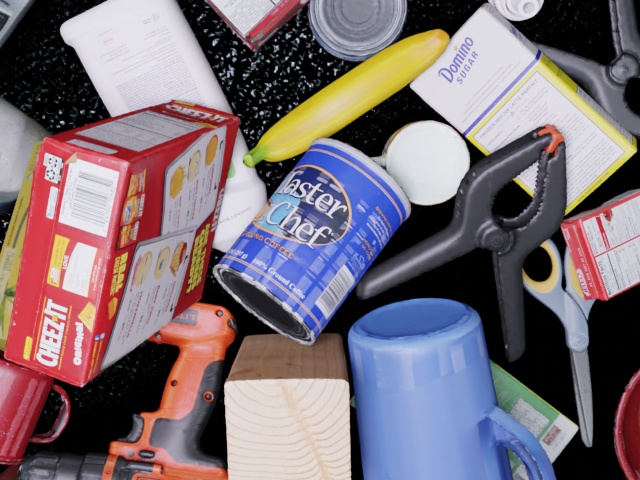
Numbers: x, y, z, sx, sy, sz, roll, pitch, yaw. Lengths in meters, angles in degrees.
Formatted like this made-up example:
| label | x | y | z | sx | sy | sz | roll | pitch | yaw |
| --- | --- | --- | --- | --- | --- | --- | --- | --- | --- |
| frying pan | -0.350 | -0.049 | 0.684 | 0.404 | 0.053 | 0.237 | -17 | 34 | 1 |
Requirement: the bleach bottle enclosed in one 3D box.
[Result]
| label | x | y | z | sx | sy | sz | roll | pitch | yaw |
| --- | --- | --- | --- | --- | --- | --- | --- | --- | --- |
| bleach bottle | -0.121 | -0.087 | 0.914 | 0.102 | 0.068 | 0.251 | -24 | 96 | 5 |

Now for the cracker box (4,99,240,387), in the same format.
| label | x | y | z | sx | sy | sz | roll | pitch | yaw |
| --- | --- | --- | --- | --- | --- | --- | --- | --- | --- |
| cracker box | -0.141 | -0.009 | 0.793 | 0.072 | 0.213 | 0.164 | 18 | 108 | 11 |

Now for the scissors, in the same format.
| label | x | y | z | sx | sy | sz | roll | pitch | yaw |
| --- | --- | --- | --- | --- | --- | --- | --- | --- | --- |
| scissors | 0.209 | 0.078 | 0.945 | 0.096 | 0.016 | 0.202 | 9 | 92 | 2 |

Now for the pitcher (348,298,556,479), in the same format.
| label | x | y | z | sx | sy | sz | roll | pitch | yaw |
| --- | --- | --- | --- | --- | --- | --- | --- | --- | --- |
| pitcher | 0.103 | 0.177 | 0.872 | 0.149 | 0.145 | 0.243 | -12 | 105 | -7 |

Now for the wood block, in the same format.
| label | x | y | z | sx | sy | sz | roll | pitch | yaw |
| --- | --- | --- | --- | --- | --- | --- | --- | --- | --- |
| wood block | -0.022 | 0.135 | 0.857 | 0.090 | 0.206 | 0.091 | -1 | 94 | 0 |

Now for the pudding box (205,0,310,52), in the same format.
| label | x | y | z | sx | sy | sz | roll | pitch | yaw |
| --- | --- | --- | --- | --- | --- | --- | --- | --- | --- |
| pudding box | -0.061 | -0.229 | 0.897 | 0.090 | 0.039 | 0.113 | -42 | 74 | 2 |

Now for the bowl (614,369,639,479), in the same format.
| label | x | y | z | sx | sy | sz | roll | pitch | yaw |
| --- | --- | --- | --- | --- | --- | --- | --- | --- | --- |
| bowl | 0.331 | 0.161 | 0.932 | 0.162 | 0.055 | 0.162 | 0 | 94 | 0 |

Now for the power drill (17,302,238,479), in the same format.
| label | x | y | z | sx | sy | sz | roll | pitch | yaw |
| --- | --- | --- | --- | --- | --- | --- | --- | --- | --- |
| power drill | -0.151 | 0.142 | 0.905 | 0.184 | 0.057 | 0.187 | 8 | 75 | -1 |

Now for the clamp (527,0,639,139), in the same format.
| label | x | y | z | sx | sy | sz | roll | pitch | yaw |
| --- | --- | --- | --- | --- | --- | --- | --- | --- | --- |
| clamp | 0.261 | -0.157 | 0.917 | 0.171 | 0.039 | 0.120 | 41 | 102 | -3 |

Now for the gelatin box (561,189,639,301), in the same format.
| label | x | y | z | sx | sy | sz | roll | pitch | yaw |
| --- | --- | --- | --- | --- | --- | --- | --- | --- | --- |
| gelatin box | 0.255 | 0.004 | 0.917 | 0.089 | 0.030 | 0.073 | -23 | 96 | -25 |

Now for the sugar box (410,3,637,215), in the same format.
| label | x | y | z | sx | sy | sz | roll | pitch | yaw |
| --- | --- | --- | --- | --- | --- | --- | --- | --- | --- |
| sugar box | 0.172 | -0.108 | 0.907 | 0.176 | 0.048 | 0.093 | 44 | 115 | -1 |

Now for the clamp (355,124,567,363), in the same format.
| label | x | y | z | sx | sy | sz | roll | pitch | yaw |
| --- | --- | --- | --- | --- | --- | --- | --- | --- | --- |
| clamp | 0.151 | 0.002 | 0.900 | 0.164 | 0.036 | 0.210 | 30 | 109 | -18 |

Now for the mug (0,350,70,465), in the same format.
| label | x | y | z | sx | sy | sz | roll | pitch | yaw |
| --- | --- | --- | --- | --- | --- | --- | --- | --- | --- |
| mug | -0.270 | 0.141 | 0.924 | 0.117 | 0.093 | 0.081 | 23 | 89 | -31 |

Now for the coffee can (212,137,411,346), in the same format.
| label | x | y | z | sx | sy | sz | roll | pitch | yaw |
| --- | --- | --- | --- | --- | --- | --- | --- | --- | --- |
| coffee can | -0.006 | 0.001 | 0.879 | 0.103 | 0.103 | 0.140 | 38 | 74 | -3 |

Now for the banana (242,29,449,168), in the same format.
| label | x | y | z | sx | sy | sz | roll | pitch | yaw |
| --- | --- | --- | --- | --- | --- | --- | --- | --- | --- |
| banana | 0.023 | -0.117 | 0.904 | 0.198 | 0.069 | 0.037 | -34 | 107 | 8 |

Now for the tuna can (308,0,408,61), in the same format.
| label | x | y | z | sx | sy | sz | roll | pitch | yaw |
| --- | --- | --- | --- | --- | --- | --- | --- | --- | --- |
| tuna can | 0.032 | -0.198 | 0.918 | 0.086 | 0.034 | 0.086 | 0 | 94 | 0 |

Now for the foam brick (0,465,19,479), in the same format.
| label | x | y | z | sx | sy | sz | roll | pitch | yaw |
| --- | --- | --- | --- | --- | --- | --- | --- | --- | --- |
| foam brick | -0.288 | 0.246 | 0.944 | 0.078 | 0.051 | 0.053 | -40 | 94 | 3 |
